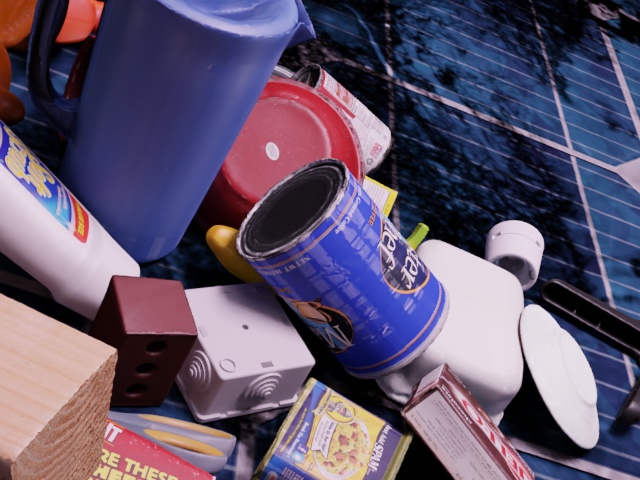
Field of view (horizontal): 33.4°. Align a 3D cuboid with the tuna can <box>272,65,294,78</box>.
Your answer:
[{"bbox_3d":[-0.049,-0.140,1.059,0.086,0.034,0.086,19,38,-15],"label":"tuna can"}]

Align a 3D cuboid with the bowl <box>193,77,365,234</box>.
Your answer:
[{"bbox_3d":[-0.039,-0.067,0.886,0.162,0.055,0.162,1,80,-6],"label":"bowl"}]

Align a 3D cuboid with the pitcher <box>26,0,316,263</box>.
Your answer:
[{"bbox_3d":[-0.127,-0.102,0.785,0.149,0.243,0.144,40,38,13],"label":"pitcher"}]

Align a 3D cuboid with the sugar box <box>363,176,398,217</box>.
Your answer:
[{"bbox_3d":[-0.025,-0.047,0.959,0.176,0.048,0.093,26,36,1],"label":"sugar box"}]

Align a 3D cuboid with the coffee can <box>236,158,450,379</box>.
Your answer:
[{"bbox_3d":[0.019,0.023,0.810,0.140,0.103,0.102,49,29,-26],"label":"coffee can"}]

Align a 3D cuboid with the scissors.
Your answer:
[{"bbox_3d":[-0.144,0.117,0.672,0.201,0.016,0.096,15,0,-22],"label":"scissors"}]

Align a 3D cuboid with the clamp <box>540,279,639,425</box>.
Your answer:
[{"bbox_3d":[0.313,0.100,1.019,0.209,0.036,0.165,1,45,-36],"label":"clamp"}]

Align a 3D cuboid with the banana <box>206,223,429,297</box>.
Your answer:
[{"bbox_3d":[-0.004,0.019,0.880,0.197,0.070,0.037,-2,13,-26],"label":"banana"}]

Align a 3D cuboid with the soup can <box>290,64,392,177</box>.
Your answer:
[{"bbox_3d":[0.011,-0.109,1.008,0.102,0.069,0.068,38,31,-28],"label":"soup can"}]

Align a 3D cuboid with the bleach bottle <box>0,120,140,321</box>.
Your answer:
[{"bbox_3d":[-0.213,-0.027,0.757,0.250,0.068,0.102,44,10,-13],"label":"bleach bottle"}]

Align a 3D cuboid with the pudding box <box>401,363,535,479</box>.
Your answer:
[{"bbox_3d":[0.110,0.149,0.775,0.113,0.039,0.090,50,9,4],"label":"pudding box"}]

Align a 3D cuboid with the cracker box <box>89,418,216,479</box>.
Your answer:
[{"bbox_3d":[-0.172,0.181,0.569,0.164,0.072,0.213,29,36,-2],"label":"cracker box"}]

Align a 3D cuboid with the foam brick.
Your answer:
[{"bbox_3d":[-0.124,0.070,0.726,0.052,0.078,0.051,5,42,-30],"label":"foam brick"}]

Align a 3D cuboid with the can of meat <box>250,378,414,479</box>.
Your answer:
[{"bbox_3d":[0.007,0.153,0.734,0.084,0.058,0.102,30,36,4],"label":"can of meat"}]

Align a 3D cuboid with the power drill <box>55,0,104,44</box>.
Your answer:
[{"bbox_3d":[-0.151,-0.185,0.980,0.187,0.057,0.185,13,11,-22],"label":"power drill"}]

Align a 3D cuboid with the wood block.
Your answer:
[{"bbox_3d":[-0.217,0.069,0.539,0.206,0.091,0.090,24,36,11],"label":"wood block"}]

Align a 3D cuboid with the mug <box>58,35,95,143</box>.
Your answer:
[{"bbox_3d":[-0.173,-0.118,0.916,0.081,0.093,0.117,16,2,-27],"label":"mug"}]
